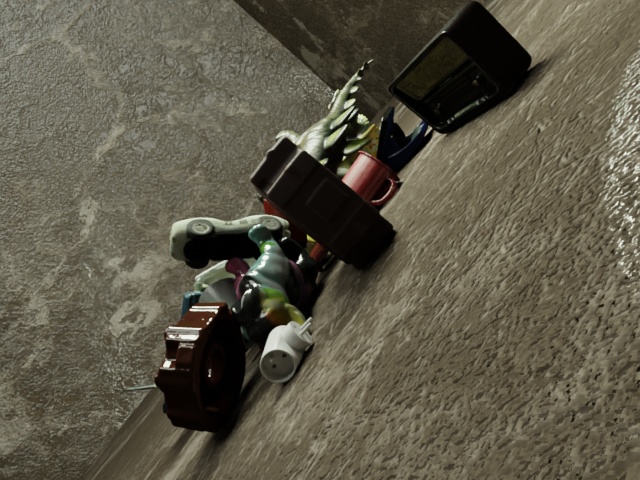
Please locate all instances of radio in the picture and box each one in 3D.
[{"bbox_3d":[0.208,-0.252,0.830,0.073,0.131,0.229,-51,7,-10],"label":"radio"}]

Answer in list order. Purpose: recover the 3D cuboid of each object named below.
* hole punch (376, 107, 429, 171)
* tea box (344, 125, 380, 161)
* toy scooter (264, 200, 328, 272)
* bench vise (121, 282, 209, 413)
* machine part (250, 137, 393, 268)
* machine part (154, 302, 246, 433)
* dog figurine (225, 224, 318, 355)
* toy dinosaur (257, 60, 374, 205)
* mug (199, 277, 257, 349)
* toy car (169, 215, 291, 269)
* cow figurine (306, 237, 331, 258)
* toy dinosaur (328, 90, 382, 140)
[{"bbox_3d":[0.166,-0.200,1.100,0.142,0.092,0.115,-66,-12,-58],"label":"hole punch"},{"bbox_3d":[0.104,-0.166,1.183,0.068,0.098,0.170,-40,9,49],"label":"tea box"},{"bbox_3d":[-0.023,-0.015,0.966,0.075,0.184,0.135,-136,61,-69],"label":"toy scooter"},{"bbox_3d":[-0.244,0.200,1.019,0.223,0.129,0.240,11,-100,-67],"label":"bench vise"},{"bbox_3d":[-0.002,-0.053,0.780,0.087,0.201,0.201,-51,7,4],"label":"machine part"},{"bbox_3d":[-0.160,0.176,0.754,0.179,0.056,0.179,0,-90,-74],"label":"machine part"},{"bbox_3d":[-0.059,0.093,0.814,0.108,0.191,0.219,-45,41,18],"label":"dog figurine"},{"bbox_3d":[0.003,-0.184,1.102,0.199,0.105,0.471,-8,55,41],"label":"toy dinosaur"},{"bbox_3d":[-0.131,0.127,0.883,0.109,0.107,0.080,13,-60,-50],"label":"mug"},{"bbox_3d":[-0.144,0.000,0.884,0.056,0.202,0.073,-121,35,-46],"label":"toy car"},{"bbox_3d":[0.000,-0.003,1.100,0.098,0.068,0.167,-52,3,38],"label":"cow figurine"},{"bbox_3d":[0.066,-0.210,1.415,0.192,0.131,0.404,-38,-19,-26],"label":"toy dinosaur"}]
